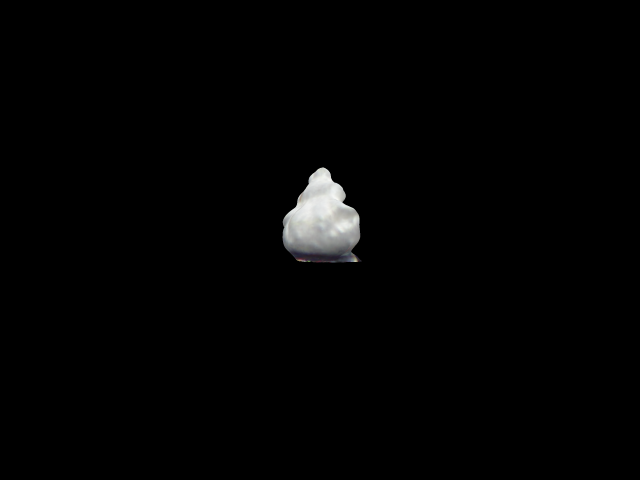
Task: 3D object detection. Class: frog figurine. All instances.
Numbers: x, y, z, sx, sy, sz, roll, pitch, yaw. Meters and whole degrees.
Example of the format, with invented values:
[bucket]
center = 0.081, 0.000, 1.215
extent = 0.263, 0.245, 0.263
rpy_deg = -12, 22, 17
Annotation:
[frog figurine]
center = 0.003, -0.043, 0.850
extent = 0.137, 0.160, 0.123
rpy_deg = -1, -1, 43
